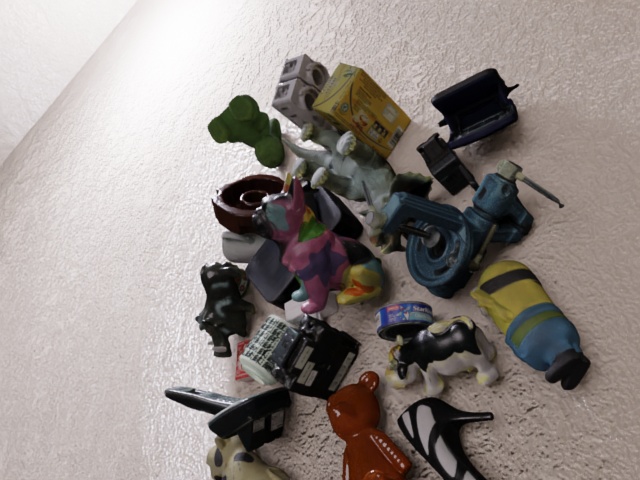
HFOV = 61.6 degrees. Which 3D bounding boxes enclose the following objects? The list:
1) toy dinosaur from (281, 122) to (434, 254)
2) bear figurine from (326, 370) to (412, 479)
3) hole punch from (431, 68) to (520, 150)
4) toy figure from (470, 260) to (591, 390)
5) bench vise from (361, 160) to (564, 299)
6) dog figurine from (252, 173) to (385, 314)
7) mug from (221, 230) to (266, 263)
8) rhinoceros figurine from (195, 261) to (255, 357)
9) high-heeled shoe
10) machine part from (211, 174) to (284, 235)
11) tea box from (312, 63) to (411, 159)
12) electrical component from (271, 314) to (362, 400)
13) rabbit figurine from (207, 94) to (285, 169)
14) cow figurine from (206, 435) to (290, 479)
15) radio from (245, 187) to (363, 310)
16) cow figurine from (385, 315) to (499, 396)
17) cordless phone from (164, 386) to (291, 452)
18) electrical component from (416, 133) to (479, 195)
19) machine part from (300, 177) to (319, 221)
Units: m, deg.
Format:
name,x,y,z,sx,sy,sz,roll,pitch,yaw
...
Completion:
name,x,y,z,sx,sy,sz,roll,pitch,yaw
toy dinosaur,0.064,-0.118,0.950,0.131,0.192,0.405,-58,27,13
bear figurine,0.051,0.282,0.748,0.120,0.131,0.196,-35,54,22
hole punch,0.250,-0.193,0.845,0.142,0.115,0.092,-26,74,27
toy figure,0.268,0.100,0.682,0.089,0.082,0.180,-33,38,0
bench vise,0.174,-0.022,0.733,0.223,0.240,0.129,-56,36,31
dog figurine,-0.002,-0.003,0.849,0.192,0.219,0.108,-14,16,-7
mug,-0.143,0.005,1.103,0.107,0.109,0.081,3,67,31
rhinoceros figurine,-0.188,0.135,1.048,0.073,0.112,0.190,-166,69,-65
high-heeled shoe,0.159,0.316,0.663,0.145,0.086,0.249,-23,48,36
machine part,-0.130,-0.073,1.099,0.179,0.056,0.179,-2,32,1
tea box,0.078,-0.229,0.976,0.068,0.169,0.098,34,91,47
electrical component,-0.011,0.185,0.853,0.058,0.134,0.115,26,84,47
rabbit figurine,-0.147,-0.231,1.217,0.121,0.170,0.159,-38,5,18
cow figurine,-0.123,0.383,0.882,0.195,0.085,0.127,5,77,47
radio,-0.032,0.016,1.013,0.229,0.073,0.131,-52,44,9
cow figurine,0.149,0.158,0.737,0.167,0.098,0.068,-22,28,31
cordless phone,-0.158,0.276,0.907,0.184,0.146,0.088,9,88,25
electrical component,0.210,-0.109,0.859,0.048,0.074,0.119,-38,49,20
machine part,-0.035,-0.057,0.977,0.084,0.039,0.139,-32,45,13
